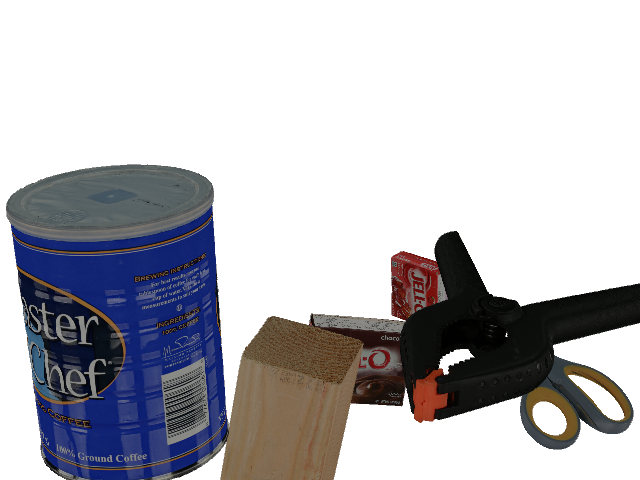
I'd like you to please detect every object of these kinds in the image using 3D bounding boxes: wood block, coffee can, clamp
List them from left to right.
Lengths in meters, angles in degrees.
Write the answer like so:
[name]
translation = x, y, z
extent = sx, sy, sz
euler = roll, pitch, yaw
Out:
[coffee can]
translation = -0.102, 0.041, 0.558
extent = 0.103, 0.140, 0.103
euler = -2, 20, 0
[wood block]
translation = -0.032, 0.185, 0.949
extent = 0.090, 0.206, 0.090
euler = 15, 23, 9
[clamp]
translation = 0.105, 0.051, 0.685
extent = 0.165, 0.036, 0.209
euler = 19, 31, 34

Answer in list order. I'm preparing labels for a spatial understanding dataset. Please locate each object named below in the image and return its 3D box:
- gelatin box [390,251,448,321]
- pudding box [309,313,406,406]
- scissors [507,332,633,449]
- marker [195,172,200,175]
[gelatin box]
translation = 0.127, 0.065, 1.366
extent = 0.073, 0.089, 0.030
euler = 19, 33, 36
[pudding box]
translation = 0.039, 0.128, 1.149
extent = 0.113, 0.090, 0.039
euler = 4, 24, -9
[scissors]
translation = 0.164, 0.101, 0.886
extent = 0.096, 0.016, 0.202
euler = -32, 52, -29
[marker]
translation = -0.153, -0.031, 1.050
extent = 0.020, 0.020, 0.121
euler = 0, 35, 36
